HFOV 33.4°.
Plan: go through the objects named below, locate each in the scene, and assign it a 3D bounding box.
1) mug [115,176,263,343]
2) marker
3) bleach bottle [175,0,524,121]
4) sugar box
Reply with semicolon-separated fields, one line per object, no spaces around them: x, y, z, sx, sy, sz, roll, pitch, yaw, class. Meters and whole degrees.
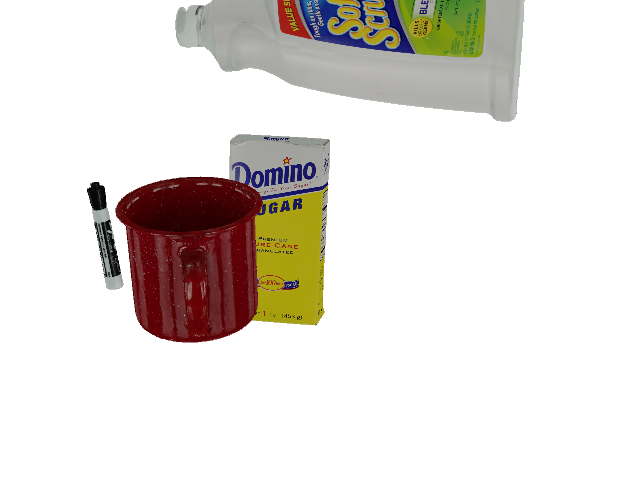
-0.080;0.018;0.682;0.093;0.081;0.117;-5;26;-9;mug
-0.233;-0.005;1.154;0.020;0.121;0.020;-6;21;2;marker
0.018;-0.144;0.770;0.251;0.102;0.068;4;-27;11;bleach bottle
-0.041;-0.011;1.024;0.093;0.176;0.048;3;15;8;sugar box
